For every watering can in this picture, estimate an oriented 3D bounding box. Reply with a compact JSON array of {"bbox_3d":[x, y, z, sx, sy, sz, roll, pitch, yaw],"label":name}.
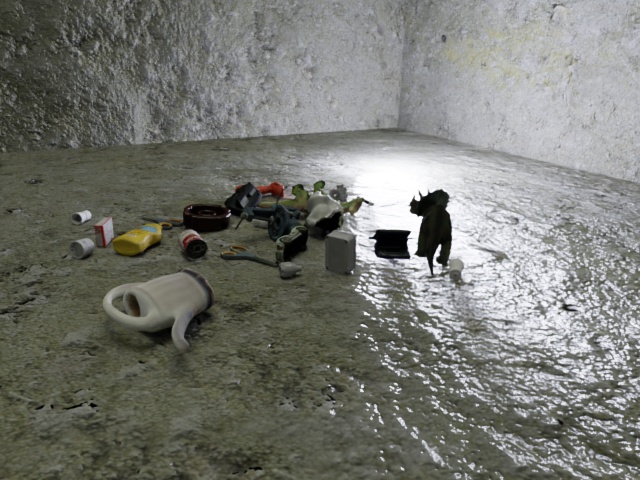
[{"bbox_3d":[-0.331,0.154,1.152,0.349,0.102,0.226,17,25,38],"label":"watering can"}]

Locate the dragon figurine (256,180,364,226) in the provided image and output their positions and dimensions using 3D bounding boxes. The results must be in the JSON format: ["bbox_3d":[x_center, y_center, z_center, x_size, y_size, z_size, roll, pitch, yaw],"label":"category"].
[{"bbox_3d":[-0.039,-0.113,1.913,0.410,0.120,0.247,-12,28,0],"label":"dragon figurine"}]

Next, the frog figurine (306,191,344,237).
[{"bbox_3d":[0.005,-0.090,1.785,0.120,0.137,0.162,48,-3,-40],"label":"frog figurine"}]
